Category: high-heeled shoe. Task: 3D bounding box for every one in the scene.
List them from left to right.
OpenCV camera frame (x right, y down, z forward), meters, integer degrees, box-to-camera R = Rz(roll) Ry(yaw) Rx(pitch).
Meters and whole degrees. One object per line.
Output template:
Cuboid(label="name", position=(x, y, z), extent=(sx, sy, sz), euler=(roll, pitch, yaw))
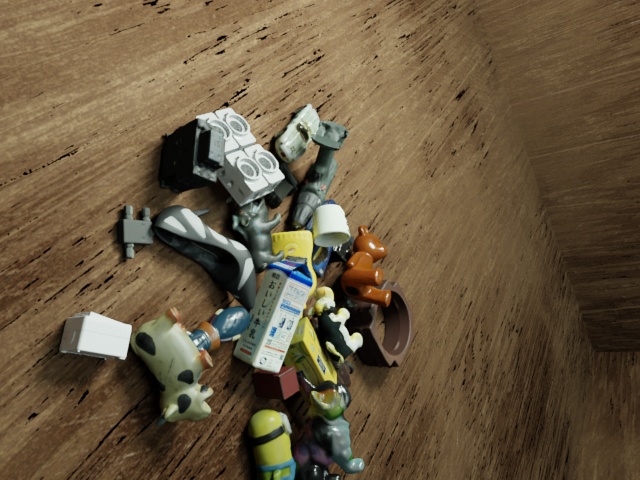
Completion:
Cuboid(label="high-heeled shoe", position=(-0.211, 0.042, 1.012), extent=(0.248, 0.086, 0.145), euler=(62, 34, -5))

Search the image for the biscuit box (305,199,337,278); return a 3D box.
Cuboid(label="biscuit box", position=(-0.003, -0.004, 1.305), extent=(0.062, 0.059, 0.203), euler=(46, 48, -35))

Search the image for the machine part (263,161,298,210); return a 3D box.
Cuboid(label="machine part", position=(-0.090, -0.123, 1.237), extent=(0.084, 0.039, 0.139), euler=(65, 29, -25))

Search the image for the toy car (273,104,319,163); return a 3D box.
Cuboid(label="toy car", position=(-0.049, -0.262, 1.310), extent=(0.073, 0.056, 0.202), euler=(56, 43, -25))

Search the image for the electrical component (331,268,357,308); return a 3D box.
Cuboid(label="electrical component", position=(0.073, 0.128, 1.381), extent=(0.102, 0.045, 0.078), euler=(-49, 121, -45))

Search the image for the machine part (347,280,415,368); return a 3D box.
Cuboid(label="machine part", position=(0.164, 0.223, 1.440), extent=(0.201, 0.087, 0.201), euler=(-51, 122, -44))

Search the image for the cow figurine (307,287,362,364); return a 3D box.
Cuboid(label="cow figurine", position=(0.022, 0.192, 1.212), extent=(0.167, 0.068, 0.098), euler=(61, 32, -1))

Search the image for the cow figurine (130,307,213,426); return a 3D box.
Cuboid(label="cow figurine", position=(-0.249, 0.225, 0.912), extent=(0.127, 0.085, 0.194), euler=(-33, 97, -8))

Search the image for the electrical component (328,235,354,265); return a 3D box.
Cuboid(label="electrical component", position=(0.042, 0.001, 1.352), extent=(0.047, 0.075, 0.119), euler=(47, 46, -32))

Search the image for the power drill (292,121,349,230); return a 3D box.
Cuboid(label="power drill", position=(0.000, -0.158, 1.258), extent=(0.232, 0.086, 0.207), euler=(-65, 169, -46))

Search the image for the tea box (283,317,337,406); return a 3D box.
Cuboid(label="tea box", position=(-0.026, 0.268, 1.180), extent=(0.098, 0.068, 0.169), euler=(-86, 152, -66))

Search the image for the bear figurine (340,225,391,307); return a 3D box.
Cuboid(label="bear figurine", position=(0.130, 0.060, 1.356), extent=(0.196, 0.132, 0.120), euler=(-60, 140, -38))

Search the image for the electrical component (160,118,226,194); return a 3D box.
Cuboid(label="electrical component", position=(-0.234, -0.156, 0.994), extent=(0.058, 0.134, 0.115), euler=(18, 66, -49))

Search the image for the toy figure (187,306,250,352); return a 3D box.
Cuboid(label="toy figure", position=(-0.198, 0.177, 1.021), extent=(0.154, 0.064, 0.057), euler=(-28, 141, -46))

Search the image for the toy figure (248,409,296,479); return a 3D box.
Cuboid(label="toy figure", position=(-0.095, 0.430, 1.072), extent=(0.089, 0.082, 0.180), euler=(4, 81, -51))

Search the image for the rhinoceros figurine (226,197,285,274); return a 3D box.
Cuboid(label="rhinoceros figurine", position=(-0.142, -0.024, 1.135), extent=(0.112, 0.073, 0.190), euler=(-15, 95, -41))

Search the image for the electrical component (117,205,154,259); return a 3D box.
Cuboid(label="electrical component", position=(-0.321, -0.013, 0.941), extent=(0.063, 0.021, 0.094), euler=(7, 76, -51))

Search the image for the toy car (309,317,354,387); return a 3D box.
Cuboid(label="toy car", position=(0.025, 0.271, 1.284), extent=(0.089, 0.053, 0.202), euler=(-38, 112, -45))

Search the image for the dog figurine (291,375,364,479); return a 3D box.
Cuboid(label="dog figurine", position=(-0.009, 0.394, 1.117), extent=(0.191, 0.109, 0.219), euler=(-25, 108, -10))
